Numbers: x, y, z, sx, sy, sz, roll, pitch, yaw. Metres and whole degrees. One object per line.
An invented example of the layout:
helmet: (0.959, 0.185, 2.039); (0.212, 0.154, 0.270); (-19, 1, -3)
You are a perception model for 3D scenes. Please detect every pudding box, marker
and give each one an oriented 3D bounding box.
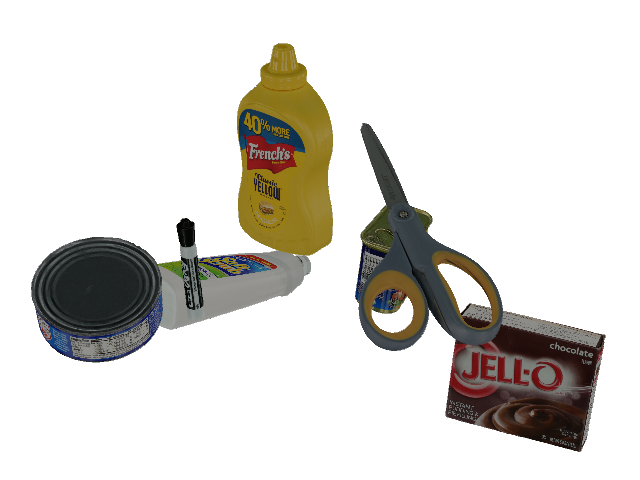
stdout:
pudding box: (0.160, 0.106, 0.841); (0.114, 0.090, 0.039); (11, 21, 18)
marker: (-0.137, 0.031, 1.123); (0.020, 0.121, 0.020); (-2, 31, 1)

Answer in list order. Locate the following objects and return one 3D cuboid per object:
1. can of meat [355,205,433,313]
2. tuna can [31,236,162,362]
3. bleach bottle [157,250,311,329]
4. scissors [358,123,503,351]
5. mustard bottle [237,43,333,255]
can of meat: (0.079, 0.020, 1.174); (0.057, 0.084, 0.102); (18, 33, 17)
tuna can: (-0.149, 0.040, 0.719); (0.086, 0.086, 0.034); (0, -43, -4)
bleach bottle: (-0.118, 0.052, 1.404); (0.250, 0.068, 0.103); (-13, 28, -42)
scissors: (0.041, -0.001, 0.698); (0.096, 0.016, 0.202); (-24, 52, -17)
mustard bottle: (-0.033, -0.086, 0.971); (0.096, 0.192, 0.058); (24, 38, 34)
